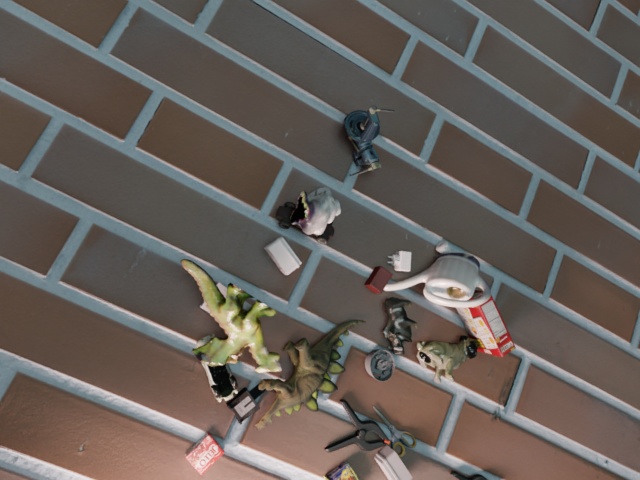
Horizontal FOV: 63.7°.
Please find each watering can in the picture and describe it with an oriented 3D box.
[{"bbox_3d":[0.402,0.129,1.739,0.348,0.101,0.229,9,39,23],"label":"watering can"}]

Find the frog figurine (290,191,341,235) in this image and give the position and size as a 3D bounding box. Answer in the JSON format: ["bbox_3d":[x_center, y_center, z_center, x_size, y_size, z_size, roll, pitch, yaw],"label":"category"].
[{"bbox_3d":[0.005,-0.081,1.618,0.159,0.137,0.123,6,8,-32],"label":"frog figurine"}]

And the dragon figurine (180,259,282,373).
[{"bbox_3d":[-0.272,0.250,1.478,0.409,0.244,0.122,31,-7,-9],"label":"dragon figurine"}]
